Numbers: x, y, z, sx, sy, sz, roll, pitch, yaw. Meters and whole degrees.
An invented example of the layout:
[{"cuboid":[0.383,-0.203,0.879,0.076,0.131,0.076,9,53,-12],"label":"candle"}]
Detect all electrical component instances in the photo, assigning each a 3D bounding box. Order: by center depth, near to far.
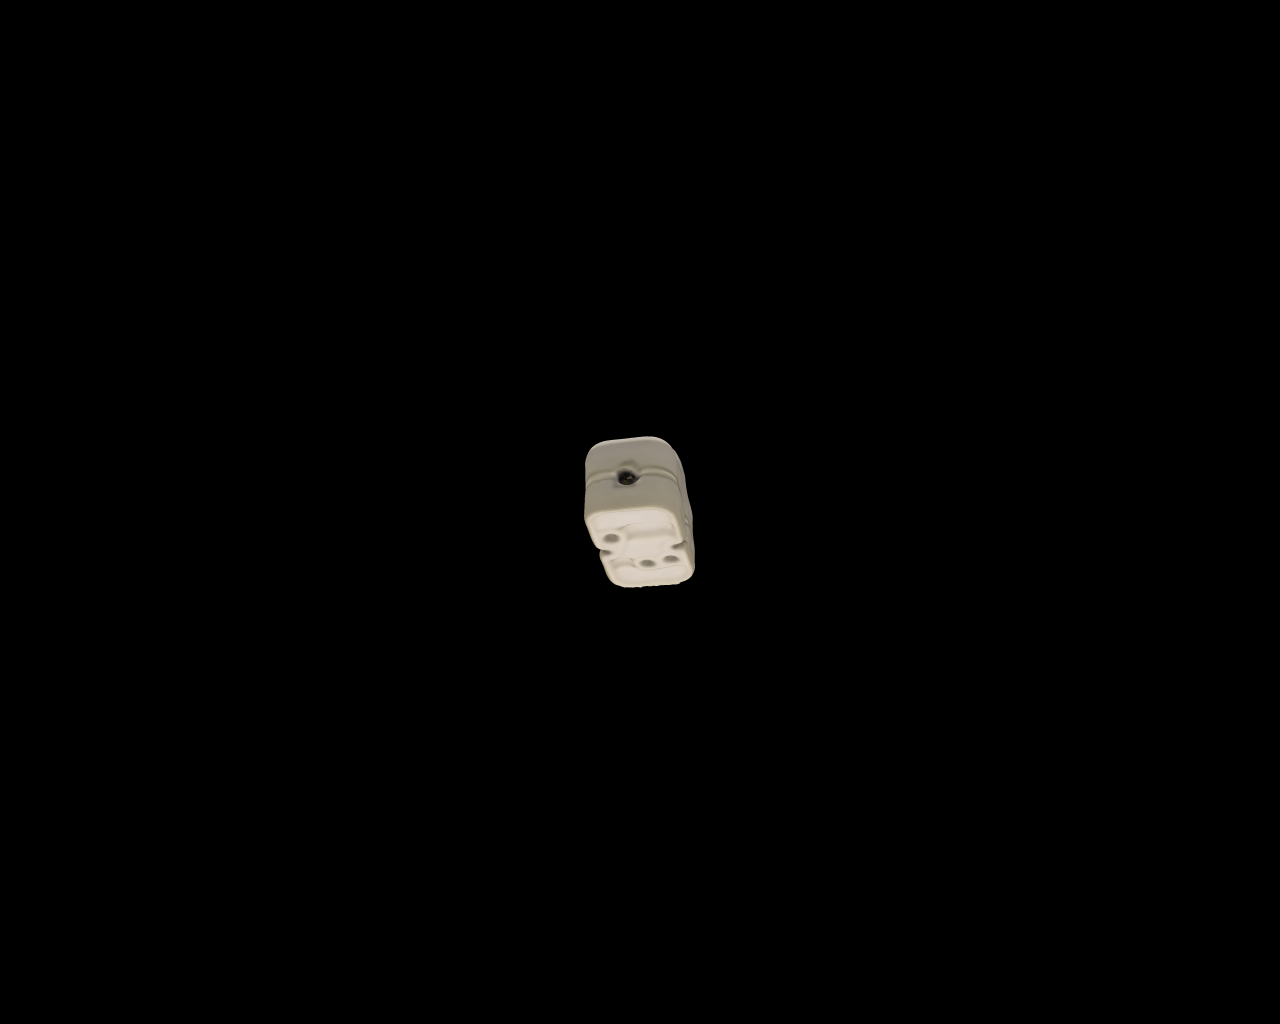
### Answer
[{"cuboid":[0.001,-0.003,0.650,0.054,0.059,0.095,-6,-32,9],"label":"electrical component"}]
